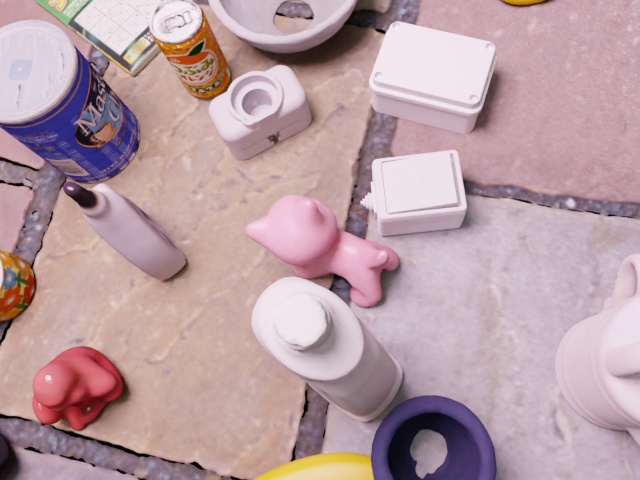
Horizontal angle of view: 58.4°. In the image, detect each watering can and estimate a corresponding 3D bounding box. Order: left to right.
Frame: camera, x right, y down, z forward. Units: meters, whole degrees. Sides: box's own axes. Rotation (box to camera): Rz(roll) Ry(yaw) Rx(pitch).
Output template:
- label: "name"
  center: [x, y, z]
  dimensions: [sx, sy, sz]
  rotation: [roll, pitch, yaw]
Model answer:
- label: "watering can"
  center: [0.251, 0.095, 0.413]
  dimensions: [0.101, 0.194, 0.172]
  rotation: [-24, 72, -1]

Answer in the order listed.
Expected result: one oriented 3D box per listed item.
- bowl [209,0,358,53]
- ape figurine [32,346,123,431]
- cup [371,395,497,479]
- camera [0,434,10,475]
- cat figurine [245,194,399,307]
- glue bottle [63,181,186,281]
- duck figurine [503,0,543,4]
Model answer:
- label: "bowl"
  center: [-0.033, -0.264, 0.615]
  dimensions: [0.167, 0.075, 0.167]
  rotation: [-2, 73, 6]
- label: "ape figurine"
  center: [-0.222, 0.130, 0.508]
  dimensions: [0.077, 0.092, 0.076]
  rotation: [-5, 73, 5]
- label: "cup"
  center: [0.079, 0.183, 0.458]
  dimensions: [0.091, 0.095, 0.118]
  rotation: [43, 82, 16]
- label: "camera"
  center: [-0.335, 0.231, 0.486]
  dimensions: [0.137, 0.101, 0.143]
  rotation: [-44, 74, -7]
- label: "cat figurine"
  center: [0.005, 0.002, 0.508]
  dimensions: [0.127, 0.118, 0.067]
  rotation: [21, 77, 12]
- label: "glue bottle"
  center: [-0.176, -0.016, 0.504]
  dimensions: [0.037, 0.173, 0.078]
  rotation: [-41, 73, -6]
- label: "duck figurine"
  center: [0.227, -0.303, 0.592]
  dimensions: [0.104, 0.086, 0.077]
  rotation: [-27, 72, -2]
